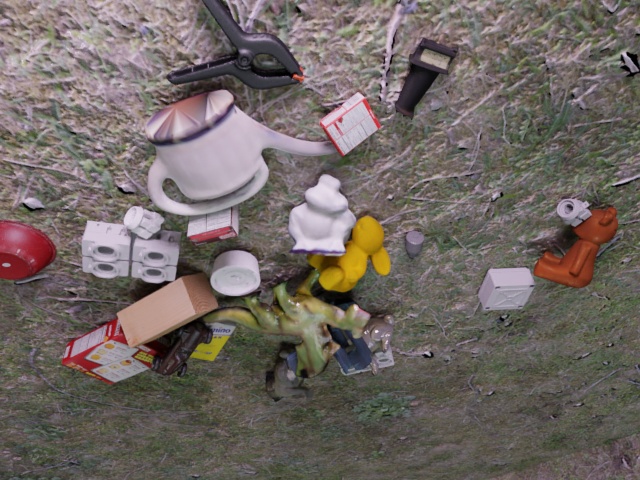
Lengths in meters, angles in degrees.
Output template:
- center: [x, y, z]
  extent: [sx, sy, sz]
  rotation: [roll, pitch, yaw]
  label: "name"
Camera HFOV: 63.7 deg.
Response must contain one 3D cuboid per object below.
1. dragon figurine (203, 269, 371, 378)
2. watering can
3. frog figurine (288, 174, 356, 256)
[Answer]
- center: [-0.069, 0.212, 1.190]
  extent: [0.407, 0.123, 0.243]
  rotation: [-25, 89, 24]
  label: "dragon figurine"
- center: [-0.147, -0.162, 0.890]
  extent: [0.348, 0.106, 0.219]
  rotation: [-24, 136, -2]
  label: "watering can"
- center: [0.003, -0.052, 1.035]
  extent: [0.137, 0.159, 0.123]
  rotation: [5, -174, 27]
  label: "frog figurine"
